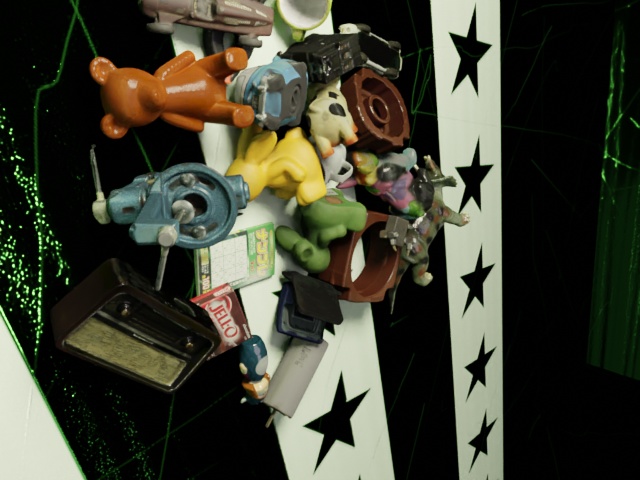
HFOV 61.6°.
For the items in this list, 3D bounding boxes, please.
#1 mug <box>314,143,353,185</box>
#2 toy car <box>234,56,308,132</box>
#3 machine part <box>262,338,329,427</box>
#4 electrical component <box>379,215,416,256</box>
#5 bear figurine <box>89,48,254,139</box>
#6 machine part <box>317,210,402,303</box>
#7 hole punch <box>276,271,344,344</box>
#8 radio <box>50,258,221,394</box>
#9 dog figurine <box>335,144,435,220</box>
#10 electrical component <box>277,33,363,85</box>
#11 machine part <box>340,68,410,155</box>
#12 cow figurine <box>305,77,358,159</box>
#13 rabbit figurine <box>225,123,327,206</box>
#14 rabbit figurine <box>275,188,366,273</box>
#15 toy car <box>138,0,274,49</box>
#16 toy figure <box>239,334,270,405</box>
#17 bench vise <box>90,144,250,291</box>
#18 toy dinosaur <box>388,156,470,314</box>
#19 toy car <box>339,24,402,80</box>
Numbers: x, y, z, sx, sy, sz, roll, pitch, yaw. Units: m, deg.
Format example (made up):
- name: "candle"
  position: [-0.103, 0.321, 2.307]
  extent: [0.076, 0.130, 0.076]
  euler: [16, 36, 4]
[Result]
- name: "mug"
  position: [0.015, -0.151, 1.042]
  extent: [0.107, 0.110, 0.080]
  euler: [-44, 145, -45]
- name: "toy car"
  position: [-0.087, -0.239, 0.880]
  extent: [0.162, 0.103, 0.109]
  euler: [-47, 149, -56]
- name: "machine part"
  position: [-0.051, 0.272, 1.107]
  extent: [0.079, 0.079, 0.243]
  euler: [48, 65, -44]
- name: "electrical component"
  position: [0.173, -0.011, 1.175]
  extent: [0.102, 0.045, 0.078]
  euler: [24, 85, -49]
- name: "bear figurine"
  position: [-0.207, -0.207, 0.756]
  extent: [0.196, 0.132, 0.120]
  euler: [-22, 113, -50]
- name: "machine part"
  position: [0.092, 0.033, 1.197]
  extent: [0.201, 0.087, 0.200]
  euler: [6, 97, -51]
- name: "hole punch"
  position: [-0.025, 0.136, 1.074]
  extent: [0.142, 0.116, 0.092]
  euler: [19, 125, -24]
- name: "radio"
  position: [-0.263, 0.132, 0.800]
  extent: [0.131, 0.073, 0.229]
  euler: [-44, 137, 1]
- name: "dog figurine"
  position: [0.135, -0.122, 1.154]
  extent: [0.219, 0.108, 0.191]
  euler: [-13, 73, -49]
- name: "electrical component"
  position: [0.007, -0.332, 0.968]
  extent: [0.134, 0.115, 0.058]
  euler: [-41, 134, -34]
- name: "machine part"
  position: [0.112, -0.261, 1.104]
  extent: [0.179, 0.056, 0.179]
  euler: [19, 61, -38]
- name: "cow figurine"
  position: [0.013, -0.235, 0.978]
  extent: [0.127, 0.085, 0.195]
  euler: [61, 16, -20]
- name: "rabbit figurine"
  position: [-0.088, -0.120, 0.928]
  extent: [0.173, 0.122, 0.162]
  euler: [-23, 126, -21]
- name: "rabbit figurine"
  position: [-0.002, -0.003, 1.060]
  extent: [0.159, 0.121, 0.170]
  euler: [-11, 125, -46]
- name: "toy car"
  position: [-0.160, -0.335, 0.784]
  extent: [0.202, 0.053, 0.089]
  euler: [1, 104, -26]
- name: "toy figure"
  position: [-0.127, 0.258, 1.037]
  extent: [0.064, 0.058, 0.154]
  euler: [-14, 115, -24]
- name: "bench vise"
  position: [-0.207, -0.040, 0.711]
  extent: [0.224, 0.241, 0.128]
  euler: [3, 110, -7]
- name: "toy dinosaur"
  position: [0.239, -0.021, 1.333]
  extent: [0.192, 0.131, 0.404]
  euler: [36, 78, -35]
- name: "toy car"
  position: [0.108, -0.388, 1.114]
  extent: [0.201, 0.056, 0.073]
  euler: [2, 94, -50]
